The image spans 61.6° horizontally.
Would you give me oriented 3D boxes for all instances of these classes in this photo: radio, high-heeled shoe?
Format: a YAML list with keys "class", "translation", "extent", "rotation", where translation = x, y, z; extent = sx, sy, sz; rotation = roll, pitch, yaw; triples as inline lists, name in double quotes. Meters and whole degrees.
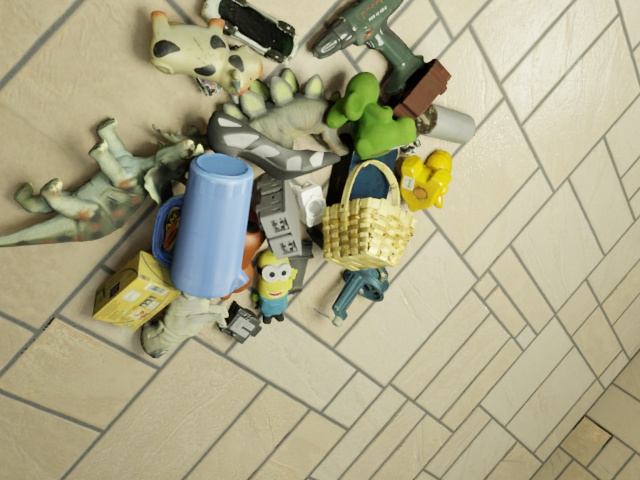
- class: "radio"
  translation: [0.094, -0.129, 1.264]
  extent: [0.131, 0.073, 0.229]
  rotation: [-3, 116, -32]
- class: "high-heeled shoe"
  translation: [-0.086, -0.186, 1.017]
  extent: [0.249, 0.086, 0.145]
  rotation: [-15, 92, -24]

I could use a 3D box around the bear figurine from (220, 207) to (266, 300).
- class: "bear figurine"
  translation: [-0.186, 0.024, 1.155]
  extent: [0.120, 0.132, 0.195]
  rotation: [-36, 161, -45]

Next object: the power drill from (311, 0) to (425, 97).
- class: "power drill"
  translation: [0.114, -0.403, 1.134]
  extent: [0.207, 0.086, 0.232]
  rotation: [43, 83, -24]

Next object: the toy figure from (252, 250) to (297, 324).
- class: "toy figure"
  translation: [-0.113, 0.107, 1.247]
  extent: [0.082, 0.089, 0.180]
  rotation: [-23, 133, -36]

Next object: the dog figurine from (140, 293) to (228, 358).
- class: "dog figurine"
  translation: [-0.311, 0.146, 1.142]
  extent: [0.191, 0.121, 0.172]
  rotation: [-20, 90, -3]

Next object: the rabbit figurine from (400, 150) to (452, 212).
- class: "rabbit figurine"
  translation: [0.282, -0.150, 1.339]
  extent: [0.173, 0.122, 0.162]
  rotation: [-52, 148, -37]

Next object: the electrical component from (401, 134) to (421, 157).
- class: "electrical component"
  translation: [0.207, -0.249, 1.290]
  extent: [0.078, 0.045, 0.102]
  rotation: [-32, 126, -13]

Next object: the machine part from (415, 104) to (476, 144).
- class: "machine part"
  translation: [0.299, -0.279, 1.294]
  extent: [0.243, 0.079, 0.079]
  rotation: [0, 113, -43]

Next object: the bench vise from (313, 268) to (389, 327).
- class: "bench vise"
  translation: [0.095, 0.102, 1.333]
  extent: [0.240, 0.129, 0.223]
  rotation: [-54, 150, -21]

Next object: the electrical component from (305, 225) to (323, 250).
- class: "electrical component"
  translation: [-0.003, -0.004, 1.268]
  extent: [0.021, 0.063, 0.093]
  rotation: [-39, 126, -9]

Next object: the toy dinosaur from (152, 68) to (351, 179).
- class: "toy dinosaur"
  translation: [-0.089, -0.233, 1.086]
  extent: [0.471, 0.105, 0.198]
  rotation: [-23, 117, -22]

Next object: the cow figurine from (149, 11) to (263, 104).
- class: "cow figurine"
  translation: [-0.196, -0.313, 0.935]
  extent: [0.195, 0.085, 0.127]
  rotation: [4, 83, -15]

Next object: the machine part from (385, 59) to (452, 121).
- class: "machine part"
  translation: [0.206, -0.314, 1.178]
  extent: [0.056, 0.179, 0.179]
  rotation: [41, 88, -14]

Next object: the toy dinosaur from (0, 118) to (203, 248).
- class: "toy dinosaur"
  translation: [-0.394, -0.072, 0.969]
  extent: [0.405, 0.131, 0.192]
  rotation: [-38, 127, -3]

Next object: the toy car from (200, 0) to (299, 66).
- class: "toy car"
  translation: [-0.125, -0.398, 1.007]
  extent: [0.201, 0.056, 0.073]
  rotation: [19, 97, -38]

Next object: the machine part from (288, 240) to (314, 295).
- class: "machine part"
  translation: [-0.055, 0.066, 1.288]
  extent: [0.084, 0.039, 0.138]
  rotation: [-4, 113, -36]

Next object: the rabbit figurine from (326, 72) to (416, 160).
- class: "rabbit figurine"
  translation: [0.088, -0.253, 1.091]
  extent: [0.159, 0.121, 0.170]
  rotation: [-19, 91, -35]

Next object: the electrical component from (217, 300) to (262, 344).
- class: "electrical component"
  translation: [-0.180, 0.204, 1.272]
  extent: [0.075, 0.048, 0.119]
  rotation: [-46, 126, -3]

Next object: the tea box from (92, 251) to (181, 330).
- class: "tea box"
  translation: [-0.358, 0.102, 1.052]
  extent: [0.170, 0.068, 0.098]
  rotation: [-33, 135, 29]
